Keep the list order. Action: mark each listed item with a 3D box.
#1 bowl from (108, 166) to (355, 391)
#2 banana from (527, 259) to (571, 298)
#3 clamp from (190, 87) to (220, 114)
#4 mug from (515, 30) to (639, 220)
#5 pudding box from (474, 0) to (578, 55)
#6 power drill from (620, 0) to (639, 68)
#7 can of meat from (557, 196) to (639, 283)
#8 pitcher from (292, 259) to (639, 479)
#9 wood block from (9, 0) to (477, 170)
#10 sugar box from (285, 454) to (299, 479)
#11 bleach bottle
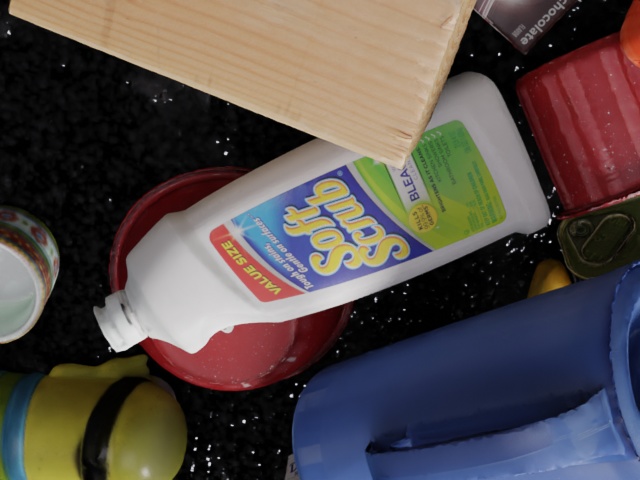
[{"bbox_3d":[-0.058,0.038,0.670,0.162,0.055,0.162,1,116,3],"label":"bowl"},{"bbox_3d":[0.121,0.104,0.699,0.069,0.037,0.198,28,114,-10],"label":"banana"},{"bbox_3d":[-0.031,-0.158,0.583,0.120,0.039,0.171,-9,115,8],"label":"clamp"},{"bbox_3d":[0.167,-0.070,0.586,0.117,0.093,0.081,-23,90,-28],"label":"mug"},{"bbox_3d":[0.115,-0.171,0.567,0.090,0.039,0.114,39,112,-14],"label":"pudding box"},{"bbox_3d":[0.258,-0.134,0.546,0.187,0.057,0.184,29,85,-16],"label":"power drill"},{"bbox_3d":[0.199,0.019,0.628,0.102,0.057,0.084,-16,134,11],"label":"can of meat"},{"bbox_3d":[0.093,0.103,0.600,0.243,0.145,0.149,-21,130,41],"label":"pitcher"},{"bbox_3d":[-0.033,-0.123,0.524,0.206,0.090,0.091,23,117,6],"label":"wood block"},{"bbox_3d":[0.008,0.218,0.684,0.048,0.176,0.093,-23,111,12],"label":"sugar box"},{"bbox_3d":[-0.004,0.001,0.601,0.250,0.068,0.102,-27,104,-4],"label":"bleach bottle"}]
